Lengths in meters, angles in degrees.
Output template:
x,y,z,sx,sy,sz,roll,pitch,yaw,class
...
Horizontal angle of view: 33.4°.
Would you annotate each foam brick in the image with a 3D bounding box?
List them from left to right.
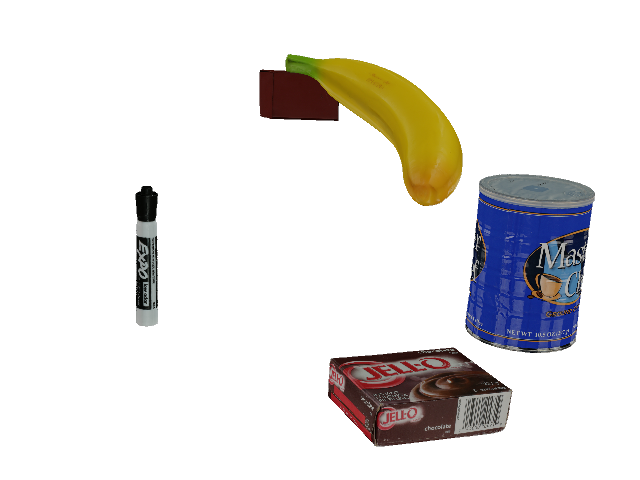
x,y,z,sx,sy,sz,roll,pitch,yaw,class
-0.023,-0.157,1.158,0.078,0.051,0.053,0,11,-18,foam brick

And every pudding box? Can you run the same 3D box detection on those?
x,y,z,sx,sy,sz,roll,pitch,yaw,class
0.073,0.116,0.808,0.113,0.039,0.090,0,17,-23,pudding box

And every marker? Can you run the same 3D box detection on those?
x,y,z,sx,sy,sz,roll,pitch,yaw,class
-0.148,0.013,0.908,0.020,0.121,0.020,2,15,-1,marker

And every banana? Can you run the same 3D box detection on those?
x,y,z,sx,sy,sz,roll,pitch,yaw,class
0.045,-0.072,0.666,0.069,0.037,0.198,-13,34,-21,banana

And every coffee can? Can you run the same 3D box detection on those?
x,y,z,sx,sy,sz,roll,pitch,yaw,class
0.190,0.019,0.975,0.103,0.140,0.103,3,16,-1,coffee can
